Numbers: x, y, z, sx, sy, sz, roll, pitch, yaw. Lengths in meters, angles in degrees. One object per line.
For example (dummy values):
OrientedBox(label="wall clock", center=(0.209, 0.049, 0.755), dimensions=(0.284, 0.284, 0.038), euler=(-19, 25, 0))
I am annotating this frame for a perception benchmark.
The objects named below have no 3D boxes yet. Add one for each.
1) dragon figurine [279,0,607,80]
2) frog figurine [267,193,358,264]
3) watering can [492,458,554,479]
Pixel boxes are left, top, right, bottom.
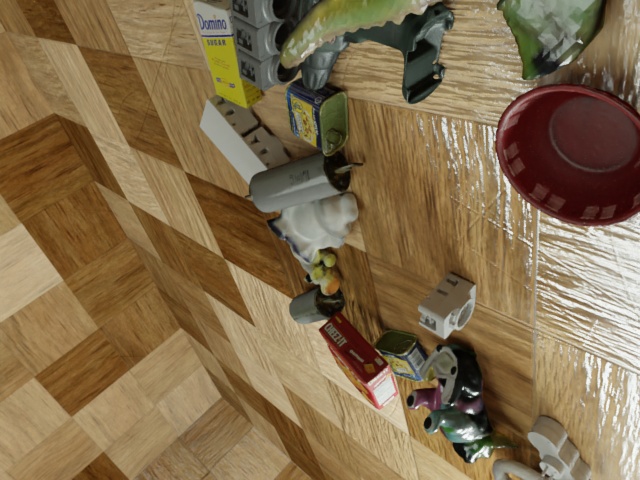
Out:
OrientedBox(label="dragon figurine", center=(0.130, -0.235, 0.449), dimensions=(0.243, 0.124, 0.402), euler=(43, 139, 1))
OrientedBox(label="frog figurine", center=(0.003, -0.048, 0.952), dimensions=(0.157, 0.123, 0.138), euler=(-38, 81, 26))
OrientedBox(label="watering can", center=(0.467, 0.540, 0.940), dimensions=(0.351, 0.105, 0.219), euler=(33, 149, 30))
